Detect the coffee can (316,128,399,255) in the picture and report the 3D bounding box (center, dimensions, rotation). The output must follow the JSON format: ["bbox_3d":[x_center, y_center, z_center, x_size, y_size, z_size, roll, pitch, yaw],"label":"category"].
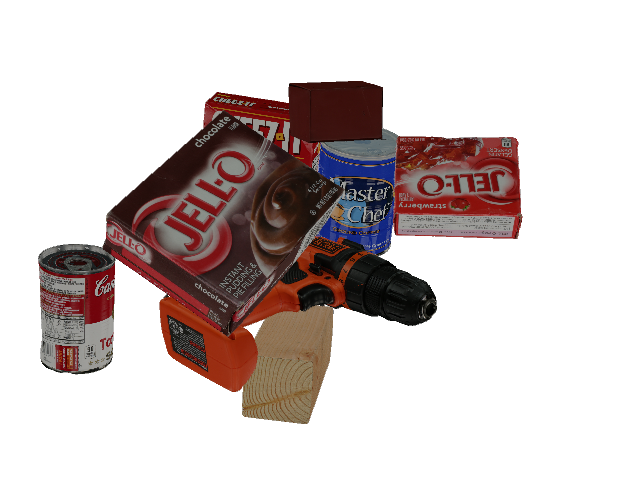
[{"bbox_3d":[0.045,-0.062,1.333,0.103,0.140,0.103,4,27,-2],"label":"coffee can"}]

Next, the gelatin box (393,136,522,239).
[{"bbox_3d":[0.097,-0.039,0.761,0.089,0.073,0.030,1,-37,5],"label":"gelatin box"}]

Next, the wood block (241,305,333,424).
[{"bbox_3d":[-0.041,0.162,1.458,0.091,0.090,0.206,6,17,6],"label":"wood block"}]

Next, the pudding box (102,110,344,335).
[{"bbox_3d":[-0.054,-0.012,0.607,0.090,0.039,0.113,34,49,9],"label":"pudding box"}]

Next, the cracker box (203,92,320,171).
[{"bbox_3d":[-0.090,-0.092,1.539,0.164,0.214,0.072,10,22,7],"label":"cracker box"}]

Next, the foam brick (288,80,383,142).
[{"bbox_3d":[0.015,-0.123,1.014,0.078,0.051,0.053,-5,16,-22],"label":"foam brick"}]

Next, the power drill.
[{"bbox_3d":[-0.023,0.056,0.883,0.187,0.057,0.185,-24,29,-37],"label":"power drill"}]

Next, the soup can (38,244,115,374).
[{"bbox_3d":[-0.222,0.062,0.972,0.068,0.102,0.068,4,20,-2],"label":"soup can"}]
